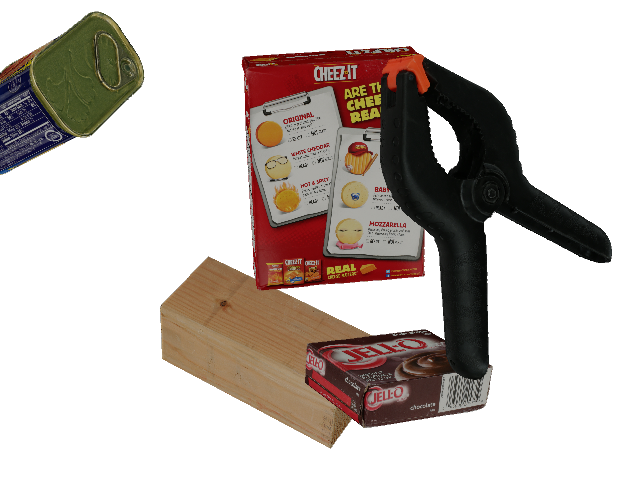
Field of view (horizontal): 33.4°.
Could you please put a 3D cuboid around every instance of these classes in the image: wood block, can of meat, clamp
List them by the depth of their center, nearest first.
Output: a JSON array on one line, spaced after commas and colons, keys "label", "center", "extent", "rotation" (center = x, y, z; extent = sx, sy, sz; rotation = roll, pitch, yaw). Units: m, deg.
[{"label": "clamp", "center": [0.076, -0.014, 0.562], "extent": [0.120, 0.171, 0.039], "rotation": [-49, 19, -24]}, {"label": "can of meat", "center": [-0.175, -0.093, 0.686], "extent": [0.084, 0.057, 0.102], "rotation": [-21, 24, 31]}, {"label": "wood block", "center": [-0.053, 0.112, 1.094], "extent": [0.206, 0.090, 0.090], "rotation": [25, 48, 19]}]

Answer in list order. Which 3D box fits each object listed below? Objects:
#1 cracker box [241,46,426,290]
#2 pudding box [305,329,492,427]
[{"label": "cracker box", "center": [0.013, -0.068, 1.000], "extent": [0.164, 0.214, 0.072], "rotation": [-5, 21, -8]}, {"label": "pudding box", "center": [0.057, 0.101, 0.802], "extent": [0.113, 0.039, 0.090], "rotation": [-2, 16, -29]}]
